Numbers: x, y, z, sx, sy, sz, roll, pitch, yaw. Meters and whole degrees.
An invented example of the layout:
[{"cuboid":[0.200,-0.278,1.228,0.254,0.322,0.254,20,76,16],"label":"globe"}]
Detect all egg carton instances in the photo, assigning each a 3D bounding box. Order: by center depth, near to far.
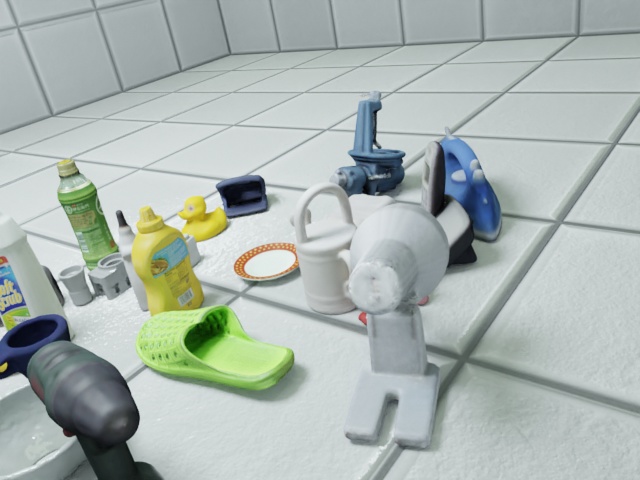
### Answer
[{"cuboid":[0.077,-0.032,1.049,0.107,0.069,0.151,7,32,32],"label":"egg carton"}]

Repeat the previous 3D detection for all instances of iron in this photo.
[{"cuboid":[0.271,-0.113,1.056,0.118,0.142,0.258,-12,27,-1],"label":"iron"}]

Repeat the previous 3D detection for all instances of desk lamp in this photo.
[{"cuboid":[0.086,0.085,0.659,0.117,0.214,0.203,-2,28,18],"label":"desk lamp"}]

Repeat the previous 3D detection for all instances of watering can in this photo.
[{"cuboid":[0.006,0.004,0.868,0.172,0.194,0.101,13,36,39],"label":"watering can"}]

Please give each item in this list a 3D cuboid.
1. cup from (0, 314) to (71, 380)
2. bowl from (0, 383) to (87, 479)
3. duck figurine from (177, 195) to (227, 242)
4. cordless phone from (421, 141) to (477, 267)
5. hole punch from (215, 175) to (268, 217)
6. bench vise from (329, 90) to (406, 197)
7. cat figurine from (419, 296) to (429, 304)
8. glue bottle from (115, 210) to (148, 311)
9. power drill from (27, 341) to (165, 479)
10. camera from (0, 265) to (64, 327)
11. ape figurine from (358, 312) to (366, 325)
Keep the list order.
[{"cuboid":[-0.393,0.173,0.797,0.091,0.095,0.118,5,31,28],"label":"cup"},{"cuboid":[-0.326,0.238,0.667,0.167,0.075,0.167,-8,27,5],"label":"bowl"},{"cuboid":[-0.248,-0.052,1.190,0.105,0.086,0.077,-27,31,-29],"label":"duck figurine"},{"cuboid":[0.193,-0.057,0.928,0.094,0.185,0.147,-12,27,-3],"label":"cordless phone"},{"cuboid":[-0.175,-0.111,1.273,0.108,0.091,0.101,-12,27,-1],"label":"hole punch"},{"cuboid":[0.101,-0.179,1.159,0.121,0.220,0.208,3,30,25],"label":"bench vise"},{"cuboid":[0.127,0.020,0.877,0.067,0.118,0.128,-6,27,9],"label":"cat figurine"},{"cuboid":[-0.310,0.029,0.958,0.037,0.173,0.078,-16,27,-10],"label":"glue bottle"},{"cuboid":[-0.209,0.195,0.560,0.076,0.209,0.228,-31,33,-34],"label":"power drill"},{"cuboid":[-0.541,0.076,1.033,0.143,0.101,0.136,-10,27,1],"label":"camera"},{"cuboid":[0.083,0.081,0.804,0.076,0.092,0.078,-3,28,15],"label":"ape figurine"}]
